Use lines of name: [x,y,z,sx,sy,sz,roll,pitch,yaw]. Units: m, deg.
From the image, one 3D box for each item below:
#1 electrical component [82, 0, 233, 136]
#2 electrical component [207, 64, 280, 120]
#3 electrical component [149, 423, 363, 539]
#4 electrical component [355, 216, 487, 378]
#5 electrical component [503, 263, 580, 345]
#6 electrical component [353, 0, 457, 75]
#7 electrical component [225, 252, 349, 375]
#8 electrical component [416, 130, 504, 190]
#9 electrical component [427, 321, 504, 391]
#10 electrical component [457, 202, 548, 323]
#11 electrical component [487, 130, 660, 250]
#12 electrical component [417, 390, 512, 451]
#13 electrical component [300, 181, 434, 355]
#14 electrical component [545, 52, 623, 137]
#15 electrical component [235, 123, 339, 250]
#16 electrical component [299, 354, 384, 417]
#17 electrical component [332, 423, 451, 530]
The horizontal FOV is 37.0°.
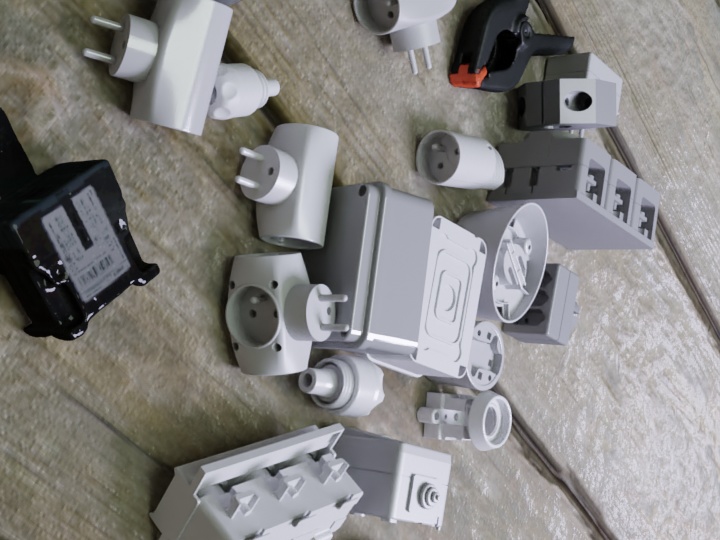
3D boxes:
electrical component: [-0.121,-0.125,0.626,0.079,0.044,0.077,13,95,-29]
electrical component: [-0.076,-0.115,0.690,0.061,0.035,0.035,-17,103,-51]
electrical component: [-0.061,0.147,0.677,0.121,0.063,0.078,-9,138,-49]
electrical component: [0.045,0.021,0.815,0.078,0.057,0.113,24,72,-47]
electrical component: [0.174,0.036,0.974,0.077,0.047,0.065,26,71,-47]
electrical component: [0.039,-0.189,0.815,0.077,0.044,0.079,-30,113,-45]
electrical component: [-0.043,0.028,0.695,0.044,0.079,0.077,-10,98,-61]
electrical component: [0.087,-0.088,0.874,0.081,0.043,0.043,2,89,-50]
electrical component: [0.081,0.068,0.866,0.055,0.047,0.055,-1,91,-50]
electrical component: [0.118,-0.006,0.894,0.099,0.064,0.099,0,91,-50]
electrical component: [0.196,-0.069,0.966,0.150,0.089,0.061,23,73,-47]
electrical component: [0.088,0.120,0.867,0.066,0.055,0.048,11,82,-49]
electrical component: [0.000,0.000,0.742,0.057,0.078,0.113,14,80,-37]
electrical component: [0.207,-0.155,1.011,0.066,0.047,0.076,23,74,-47]
electrical component: [-0.052,-0.059,0.710,0.079,0.043,0.077,17,77,-48]
electrical component: [-0.016,0.080,0.755,0.062,0.043,0.043,14,79,-47]
electrical component: [0.019,0.144,0.754,0.062,0.096,0.061,23,72,-47]
